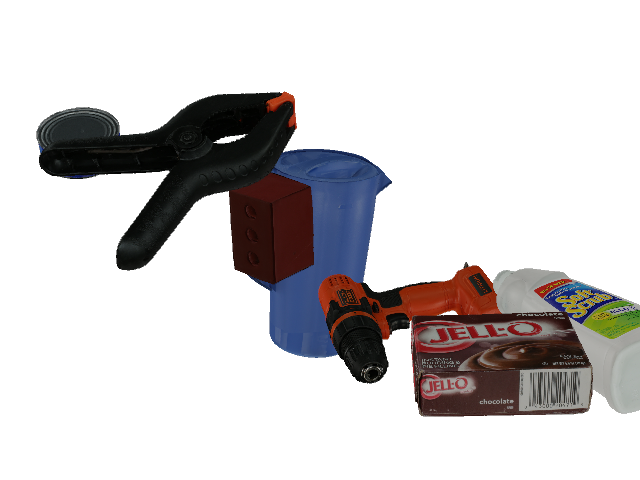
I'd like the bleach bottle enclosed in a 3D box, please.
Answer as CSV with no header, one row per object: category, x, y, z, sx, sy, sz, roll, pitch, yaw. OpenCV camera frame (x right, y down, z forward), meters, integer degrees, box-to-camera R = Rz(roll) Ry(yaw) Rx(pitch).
bleach bottle,0.240,0.079,1.021,0.102,0.068,0.251,-15,21,-21

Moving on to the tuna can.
tuna can,-0.252,-0.102,1.119,0.086,0.034,0.086,0,41,0

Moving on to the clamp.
clamp,-0.096,-0.057,0.703,0.171,0.039,0.120,-35,62,-29

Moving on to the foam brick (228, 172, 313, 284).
foam brick,-0.042,-0.011,0.926,0.053,0.078,0.051,19,31,41

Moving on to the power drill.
power drill,0.100,0.084,1.136,0.187,0.057,0.184,-5,28,-10

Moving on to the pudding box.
pudding box,0.119,0.082,0.721,0.113,0.039,0.090,0,20,2

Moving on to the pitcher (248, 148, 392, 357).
pitcher,-0.013,0.016,1.307,0.149,0.243,0.144,16,23,27
